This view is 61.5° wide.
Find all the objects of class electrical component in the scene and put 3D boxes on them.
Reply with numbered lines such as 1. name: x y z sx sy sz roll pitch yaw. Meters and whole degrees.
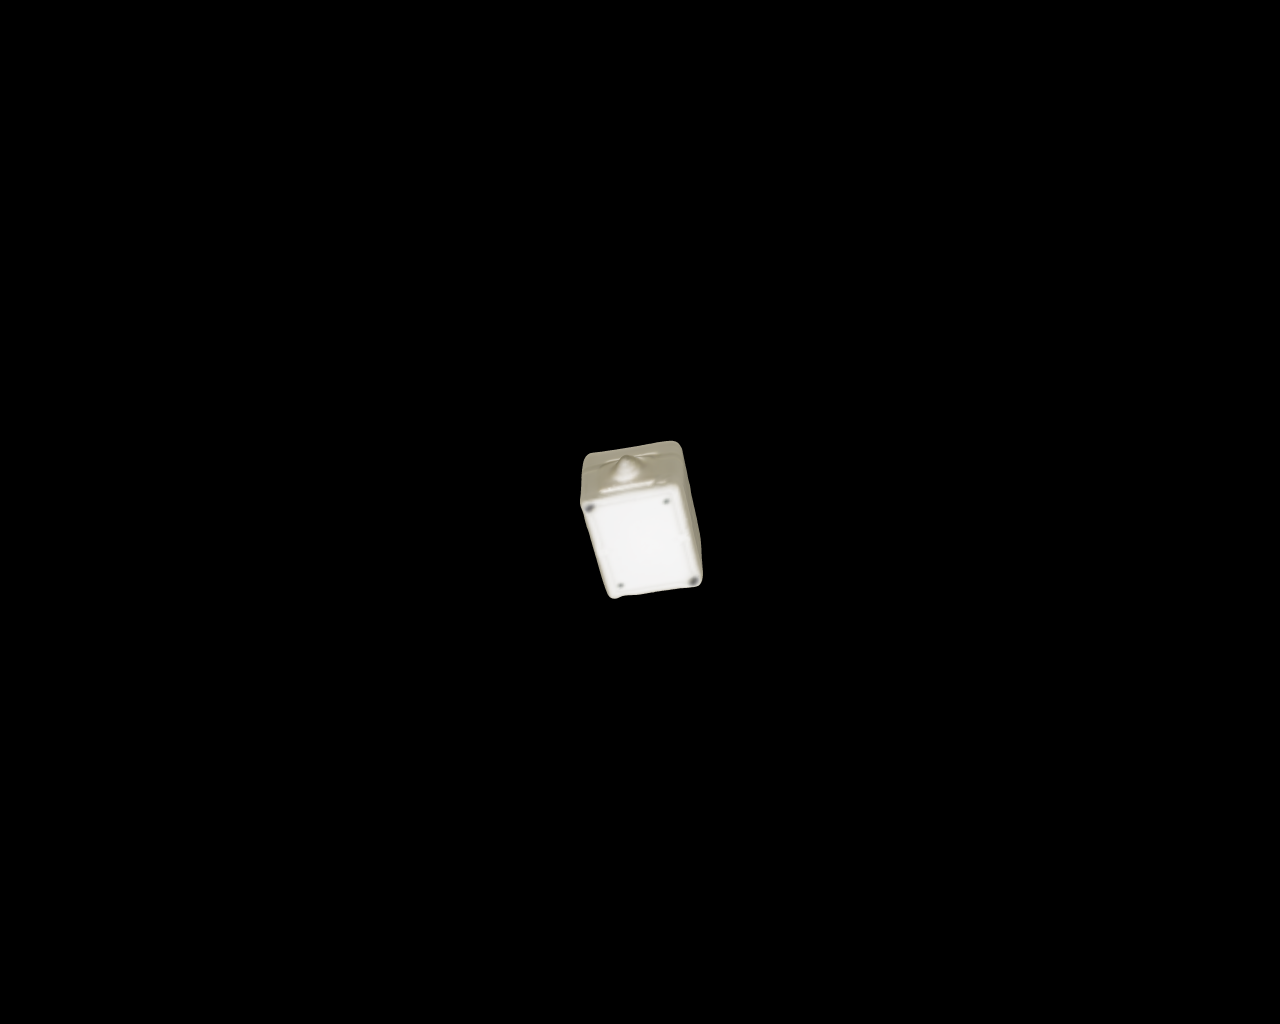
1. electrical component: 0.001 -0.003 0.650 0.062 0.096 0.061 -9 36 7
